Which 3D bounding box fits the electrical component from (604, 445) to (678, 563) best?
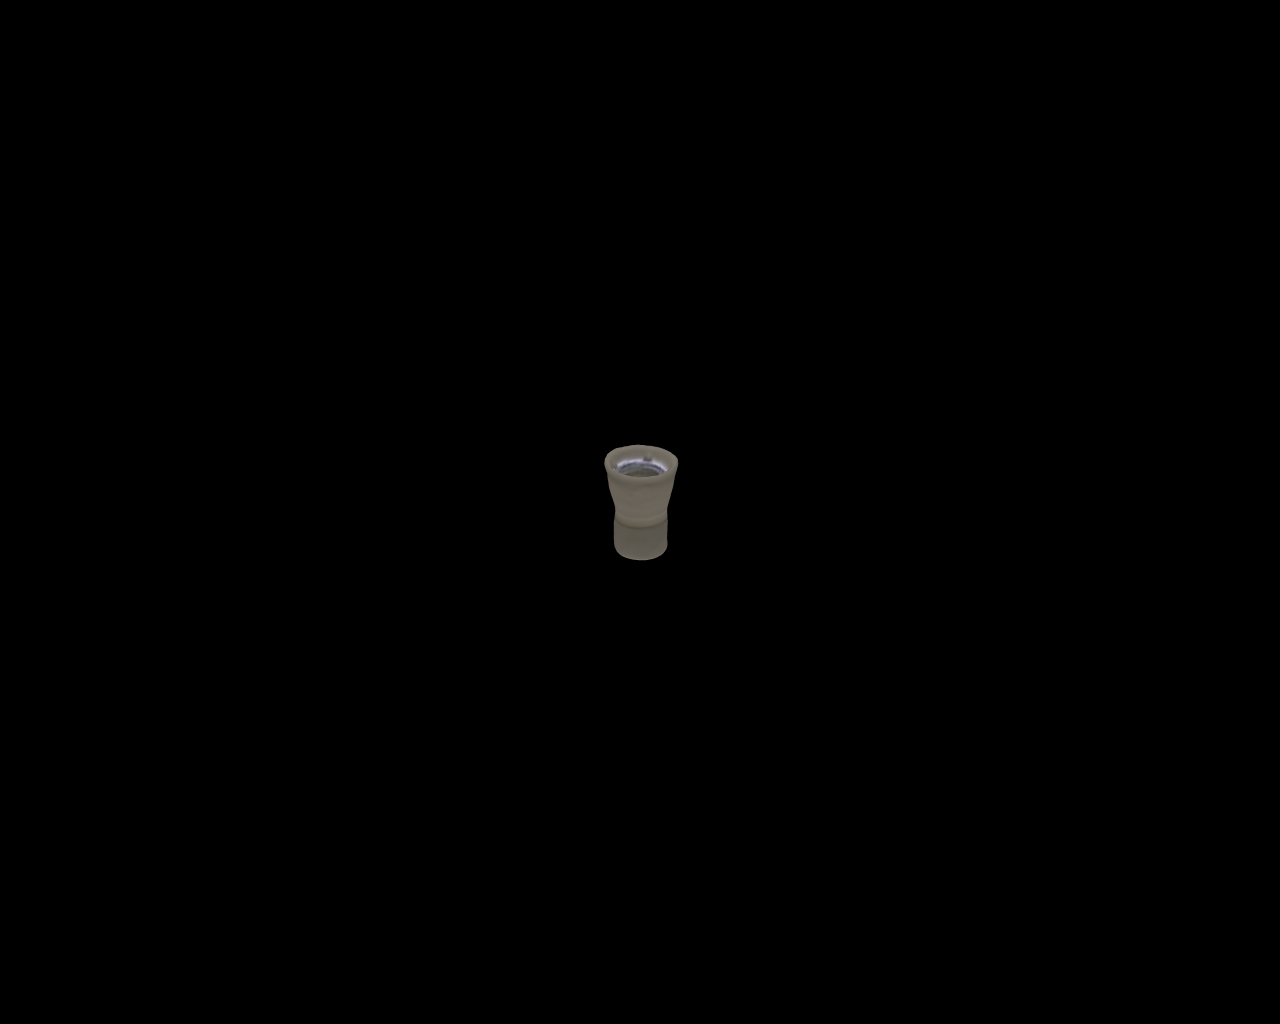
[{"bbox_3d":[0.001,-0.003,0.650,0.044,0.065,0.044,0,29,0],"label":"electrical component"}]
